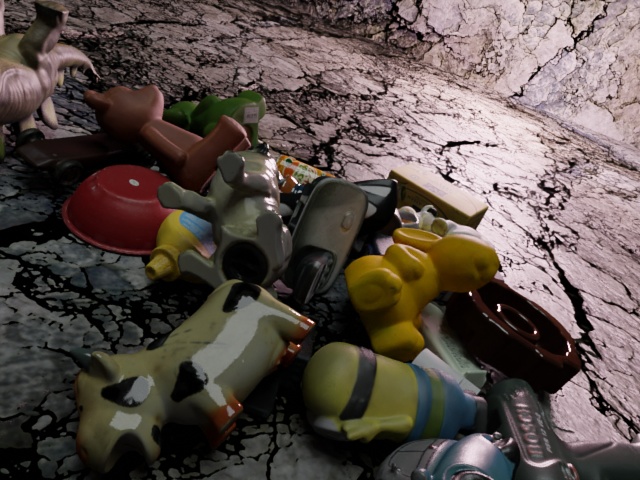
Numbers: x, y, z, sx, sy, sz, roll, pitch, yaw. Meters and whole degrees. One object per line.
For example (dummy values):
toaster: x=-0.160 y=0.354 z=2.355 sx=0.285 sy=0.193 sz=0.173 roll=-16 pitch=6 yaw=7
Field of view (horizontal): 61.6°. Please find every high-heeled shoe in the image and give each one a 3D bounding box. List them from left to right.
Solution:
high-heeled shoe: x=-0.017 y=-0.077 z=0.758 sx=0.249 sy=0.145 sz=0.086 roll=36 pitch=0 yaw=15

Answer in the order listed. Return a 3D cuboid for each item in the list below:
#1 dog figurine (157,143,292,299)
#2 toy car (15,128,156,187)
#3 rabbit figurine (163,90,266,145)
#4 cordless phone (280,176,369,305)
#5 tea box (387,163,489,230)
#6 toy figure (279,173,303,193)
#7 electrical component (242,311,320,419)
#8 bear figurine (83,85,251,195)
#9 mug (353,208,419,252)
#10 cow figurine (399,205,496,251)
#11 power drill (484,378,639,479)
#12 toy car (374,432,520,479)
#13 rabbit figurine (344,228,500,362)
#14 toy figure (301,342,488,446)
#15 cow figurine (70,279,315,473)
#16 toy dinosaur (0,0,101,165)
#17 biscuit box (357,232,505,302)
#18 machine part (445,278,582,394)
dog figurine: x=-0.073 y=-0.024 z=0.614 sx=0.121 sy=0.172 sz=0.190 roll=-12 pitch=7 yaw=15
toy car: x=-0.317 y=-0.117 z=0.740 sx=0.089 sy=0.053 sz=0.202 roll=39 pitch=29 yaw=10
rabbit figurine: x=-0.196 y=-0.182 z=0.898 sx=0.170 sy=0.121 sz=0.159 roll=16 pitch=31 yaw=29
cordless phone: x=0.000 y=-0.002 z=0.611 sx=0.089 sy=0.146 sz=0.184 roll=24 pitch=5 yaw=-1
tea box: x=0.206 y=-0.068 z=0.977 sx=0.170 sy=0.068 sz=0.098 roll=35 pitch=32 yaw=22
toy figure: x=-0.069 y=-0.085 z=0.838 sx=0.154 sy=0.064 sz=0.058 roll=30 pitch=-6 yaw=1
electrical component: x=-0.048 y=0.114 z=0.534 sx=0.075 sy=0.047 sz=0.119 roll=21 pitch=28 yaw=2
bear figurine: x=-0.209 y=-0.157 z=0.739 sx=0.196 sy=0.132 sz=0.120 roll=44 pitch=-2 yaw=0
mug: x=0.094 y=-0.034 z=0.828 sx=0.110 sy=0.080 sz=0.107 roll=-6 pitch=24 yaw=4
cow figurine: x=0.203 y=-0.008 z=0.875 sx=0.167 sy=0.068 sz=0.098 roll=34 pitch=26 yaw=15
power drill: x=0.258 y=0.239 z=0.504 sx=0.207 sy=0.085 sz=0.232 roll=8 pitch=29 yaw=-8
toy car: x=0.093 y=0.205 z=0.423 sx=0.103 sy=0.109 sz=0.161 roll=12 pitch=16 yaw=25
rabbit figurine: x=0.123 y=0.048 z=0.635 sx=0.121 sy=0.173 sz=0.162 roll=62 pitch=11 yaw=-12
toy figure: x=0.069 y=0.150 z=0.509 sx=0.180 sy=0.082 sz=0.089 roll=10 pitch=64 yaw=-14
cow figurine: x=-0.111 y=0.105 z=0.441 sx=0.127 sy=0.085 sz=0.195 roll=37 pitch=54 yaw=14
toy dinosaur: x=-0.403 y=-0.218 z=0.703 sx=0.105 sy=0.198 sz=0.471 roll=20 pitch=29 yaw=0
biscuit box: x=0.156 y=0.044 z=0.767 sx=0.203 sy=0.059 sz=0.063 roll=13 pitch=32 yaw=-16
machine part: x=0.239 y=0.113 z=0.677 sx=0.179 sy=0.056 sz=0.179 roll=27 pitch=23 yaw=-12
